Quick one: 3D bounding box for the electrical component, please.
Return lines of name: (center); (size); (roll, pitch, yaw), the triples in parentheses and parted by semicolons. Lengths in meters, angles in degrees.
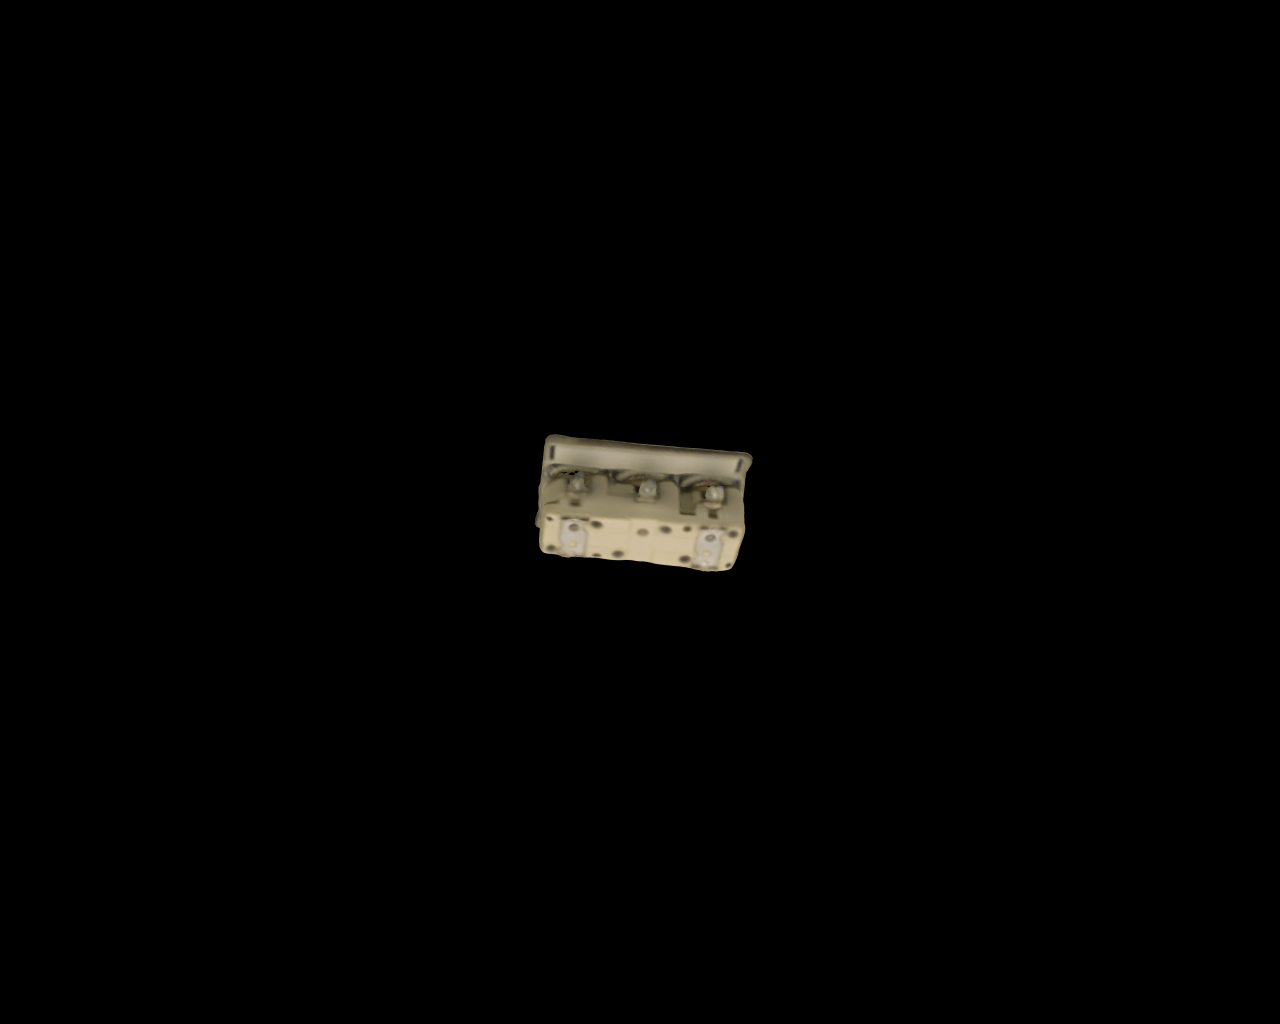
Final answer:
electrical component: (0.001, -0.003, 0.650); (0.121, 0.063, 0.078); (6, -43, -7)
